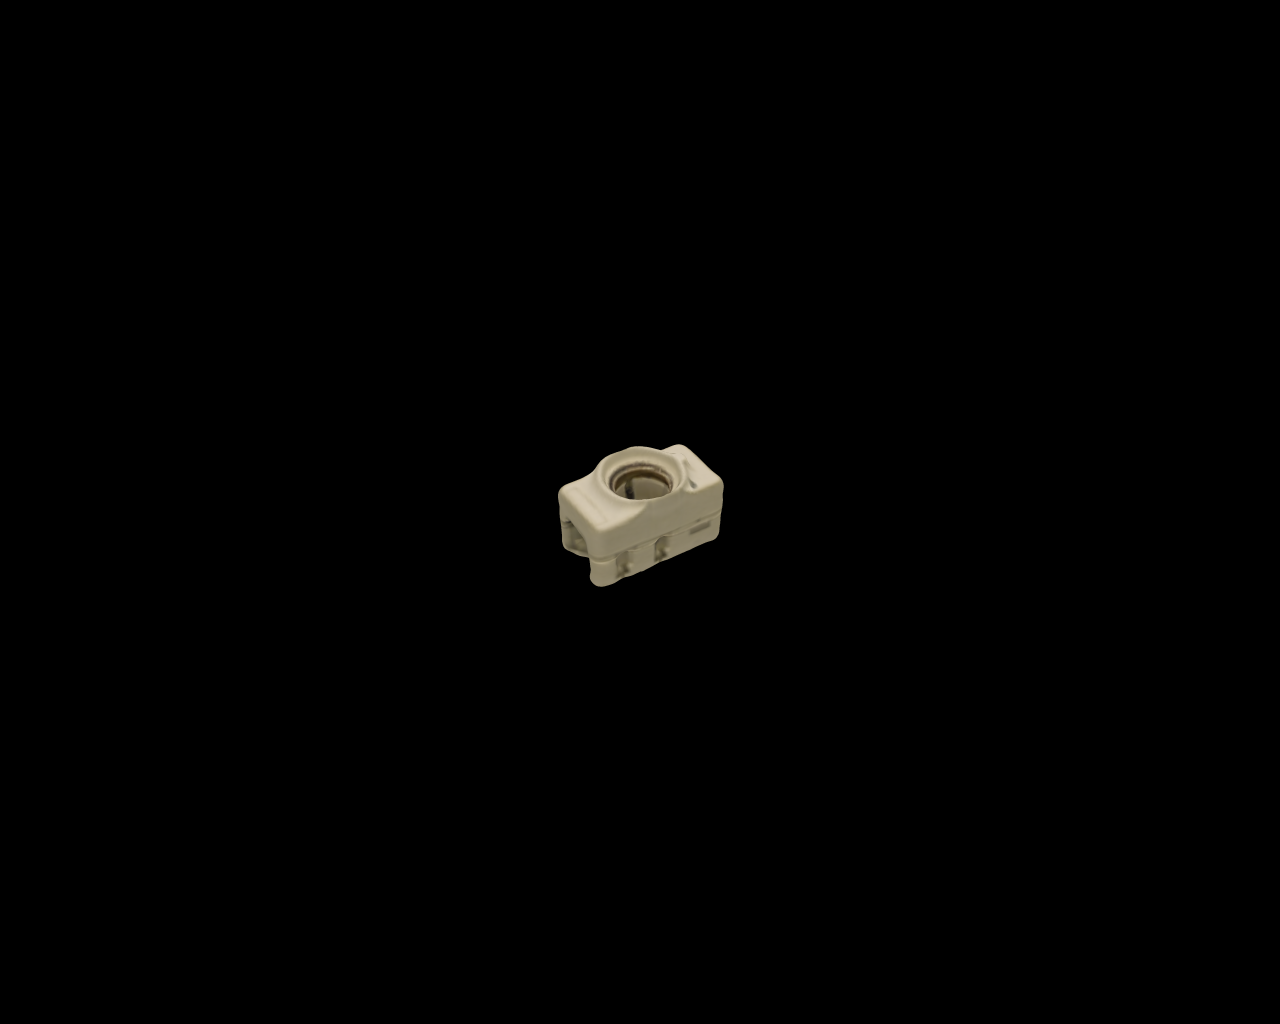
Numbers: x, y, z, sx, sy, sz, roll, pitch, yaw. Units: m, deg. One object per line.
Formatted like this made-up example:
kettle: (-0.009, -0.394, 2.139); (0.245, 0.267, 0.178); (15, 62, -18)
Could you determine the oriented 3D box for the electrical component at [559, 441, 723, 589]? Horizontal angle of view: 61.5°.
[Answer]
electrical component: (0.001, -0.003, 0.650); (0.090, 0.055, 0.050); (-22, 45, -23)
